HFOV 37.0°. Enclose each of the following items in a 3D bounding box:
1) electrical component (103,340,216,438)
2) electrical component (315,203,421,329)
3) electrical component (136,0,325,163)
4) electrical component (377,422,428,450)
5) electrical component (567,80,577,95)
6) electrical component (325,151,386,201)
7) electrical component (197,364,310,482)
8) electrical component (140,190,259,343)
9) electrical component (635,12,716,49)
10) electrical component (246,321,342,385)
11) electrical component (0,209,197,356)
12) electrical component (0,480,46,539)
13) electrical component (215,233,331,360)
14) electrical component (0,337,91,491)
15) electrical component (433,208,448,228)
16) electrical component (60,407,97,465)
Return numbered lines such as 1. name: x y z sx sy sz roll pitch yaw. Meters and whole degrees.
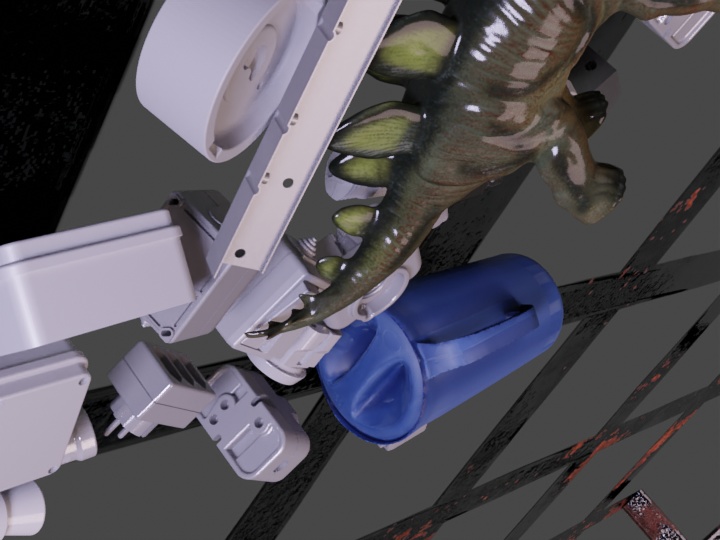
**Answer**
1. electrical component: -0.163 0.100 0.816 0.077 0.047 0.066 -44 154 7
2. electrical component: 0.000 0.000 0.866 0.095 0.059 0.053 -36 154 -10
3. electrical component: -0.073 -0.118 0.569 0.108 0.060 0.108 -55 171 -13
4. electrical component: 0.036 0.135 1.125 0.061 0.061 0.096 -26 151 -28
5. electrical component: 0.136 -0.139 0.838 0.066 0.055 0.048 -26 150 -29
6. electrical component: 0.007 -0.074 0.779 0.081 0.043 0.043 -13 143 -44
7. electrical component: -0.090 0.130 0.906 0.054 0.095 0.059 -45 154 8
8. electrical component: -0.112 0.001 0.707 0.096 0.062 0.061 -51 165 20
9. electrical component: 0.235 -0.220 0.841 0.053 0.059 0.095 -50 153 17
10. electrical component: -0.057 0.056 0.881 0.057 0.058 0.078 -51 153 14
11. electrical component: -0.163 0.007 0.625 0.113 0.057 0.078 -17 -178 -40
12. electrical component: -0.270 0.180 0.799 0.055 0.045 0.045 -2 134 -52
13. electrical component: -0.062 0.016 0.806 0.096 0.061 0.062 -44 154 7
14. electrical component: -0.229 0.089 0.698 0.078 0.057 0.113 -15 144 -43
15. electrical component: 0.057 -0.050 0.894 0.035 0.035 0.061 -47 156 13
16. electrical component: -0.221 0.124 0.786 0.046 0.040 0.040 -18 146 -28
